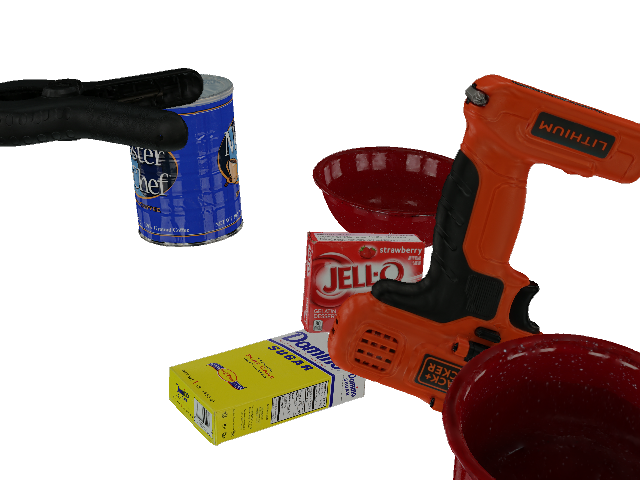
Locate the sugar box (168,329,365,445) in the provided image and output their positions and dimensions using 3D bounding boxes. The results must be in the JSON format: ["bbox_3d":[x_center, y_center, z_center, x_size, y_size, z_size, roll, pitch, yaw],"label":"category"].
[{"bbox_3d":[-0.051,0.140,1.057,0.175,0.048,0.093,-16,32,-31],"label":"sugar box"}]

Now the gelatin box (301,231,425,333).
[{"bbox_3d":[0.032,0.032,0.816,0.089,0.073,0.030,1,15,-11],"label":"gelatin box"}]

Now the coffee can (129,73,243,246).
[{"bbox_3d":[-0.129,-0.078,1.013,0.103,0.140,0.103,-2,22,1],"label":"coffee can"}]

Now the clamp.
[{"bbox_3d":[-0.157,-0.088,0.697,0.171,0.039,0.120,4,19,7],"label":"clamp"}]

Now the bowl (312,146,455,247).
[{"bbox_3d":[0.072,-0.035,1.003,0.162,0.055,0.162,3,26,-2],"label":"bowl"}]

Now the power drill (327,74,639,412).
[{"bbox_3d":[0.116,0.017,0.584,0.184,0.188,0.057,19,12,-5],"label":"power drill"}]

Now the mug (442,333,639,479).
[{"bbox_3d":[0.102,0.096,0.393,0.117,0.081,0.093,5,36,9],"label":"mug"}]
